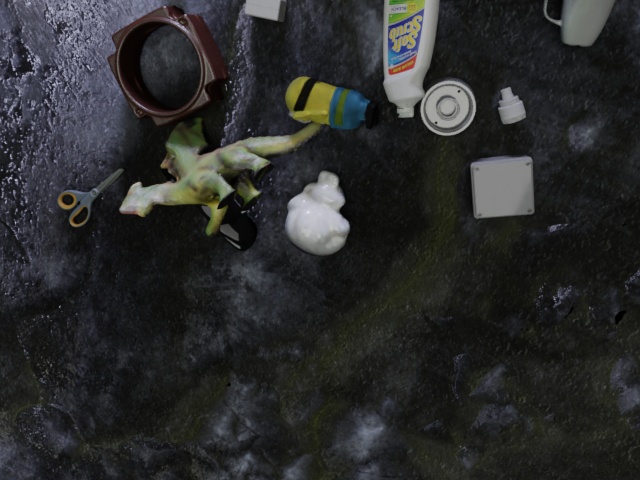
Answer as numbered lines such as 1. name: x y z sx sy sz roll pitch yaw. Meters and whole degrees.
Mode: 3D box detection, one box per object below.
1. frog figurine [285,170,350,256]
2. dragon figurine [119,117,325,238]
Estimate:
1. frog figurine: 0.003 -0.052 1.032 0.138 0.124 0.156 37 125 19
2. dragon figurine: -0.207 -0.166 1.019 0.245 0.120 0.414 42 73 18
